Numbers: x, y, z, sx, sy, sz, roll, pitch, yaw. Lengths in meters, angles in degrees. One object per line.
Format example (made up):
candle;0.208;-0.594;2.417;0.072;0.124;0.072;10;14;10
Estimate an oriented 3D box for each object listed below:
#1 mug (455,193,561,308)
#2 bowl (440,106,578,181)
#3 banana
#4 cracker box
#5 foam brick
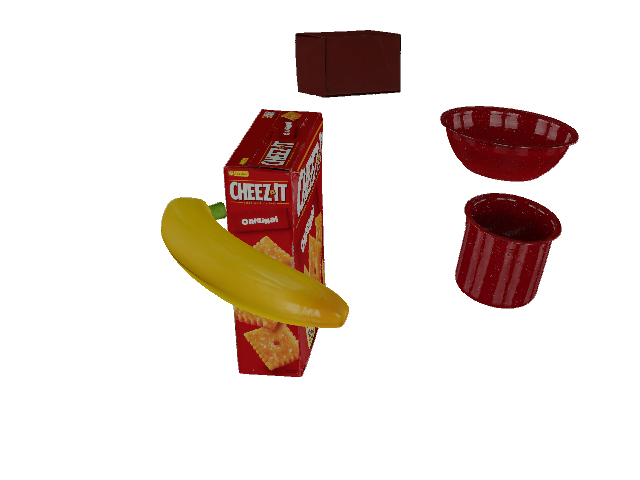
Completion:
mug;0.172;0.005;1.039;0.093;0.081;0.117;-6;35;-23
bowl;0.217;-0.110;1.254;0.162;0.055;0.162;5;23;-2
banana;-0.056;0.007;0.678;0.069;0.037;0.198;-11;27;-25
cracker box;-0.037;-0.001;1.035;0.072;0.214;0.164;3;26;8
foam brick;0.024;-0.153;0.918;0.078;0.051;0.053;-8;17;-28
